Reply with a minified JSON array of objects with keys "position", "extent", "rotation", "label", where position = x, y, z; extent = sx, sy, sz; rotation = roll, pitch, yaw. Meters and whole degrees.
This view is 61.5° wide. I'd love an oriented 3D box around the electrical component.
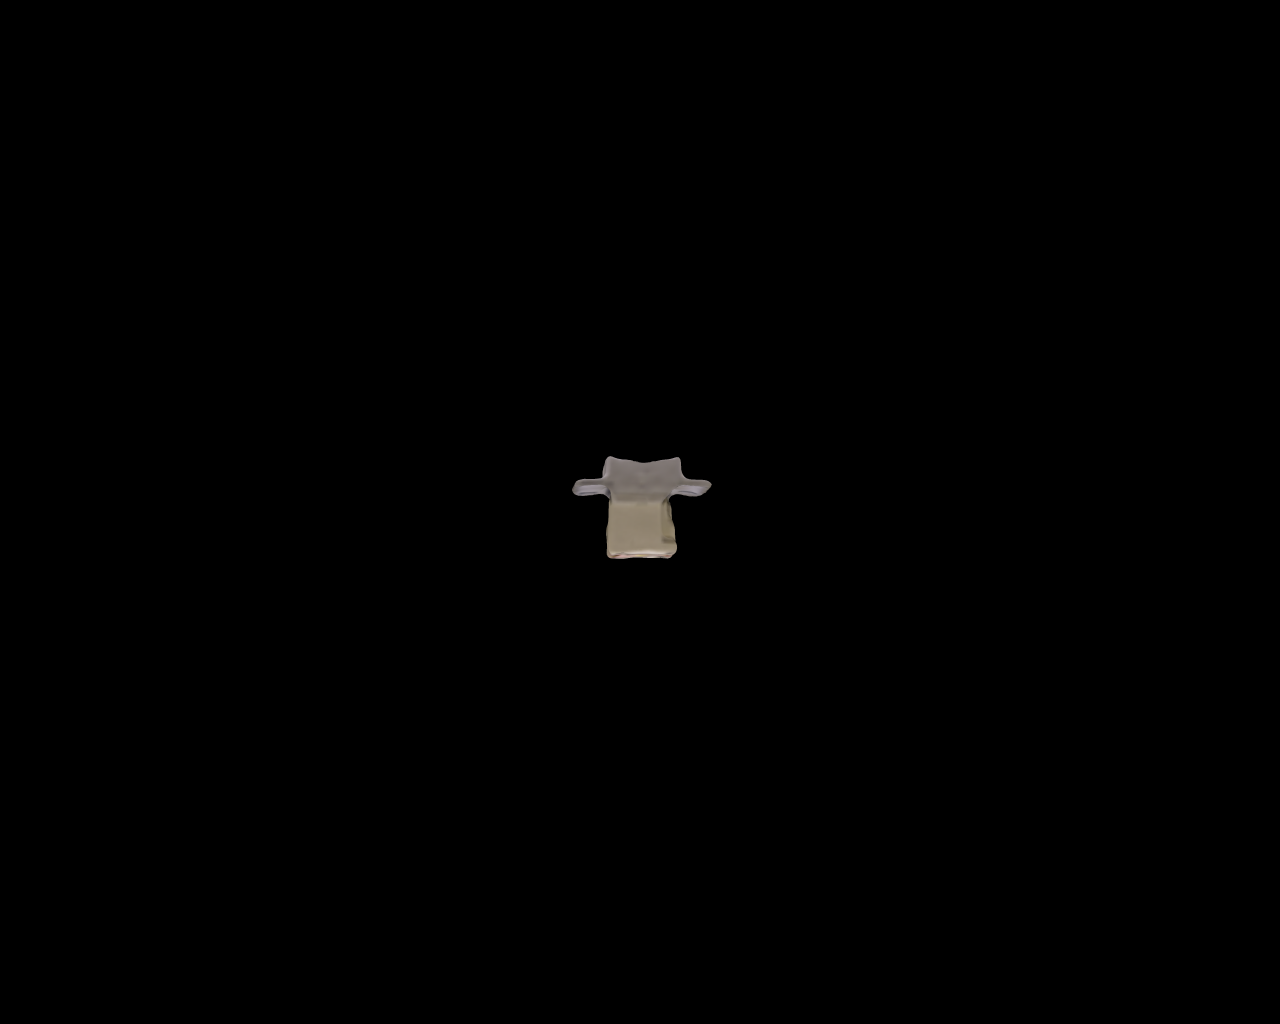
[{"position":[0.001,-0.003,0.650],"extent":[0.081,0.063,0.042],"rotation":[1,-7,-5],"label":"electrical component"}]
